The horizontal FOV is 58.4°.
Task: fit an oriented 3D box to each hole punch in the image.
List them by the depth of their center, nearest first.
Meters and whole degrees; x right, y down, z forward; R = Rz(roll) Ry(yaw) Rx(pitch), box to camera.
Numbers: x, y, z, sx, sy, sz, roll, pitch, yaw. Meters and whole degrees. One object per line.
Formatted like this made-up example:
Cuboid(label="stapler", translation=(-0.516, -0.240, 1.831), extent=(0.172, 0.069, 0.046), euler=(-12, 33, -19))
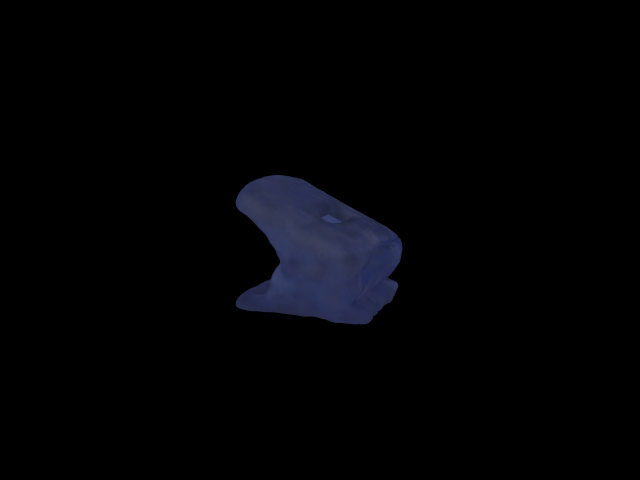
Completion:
Cuboid(label="hole punch", translation=(0.004, 0.001, 0.400), extent=(0.100, 0.091, 0.109), euler=(4, 11, 20))
